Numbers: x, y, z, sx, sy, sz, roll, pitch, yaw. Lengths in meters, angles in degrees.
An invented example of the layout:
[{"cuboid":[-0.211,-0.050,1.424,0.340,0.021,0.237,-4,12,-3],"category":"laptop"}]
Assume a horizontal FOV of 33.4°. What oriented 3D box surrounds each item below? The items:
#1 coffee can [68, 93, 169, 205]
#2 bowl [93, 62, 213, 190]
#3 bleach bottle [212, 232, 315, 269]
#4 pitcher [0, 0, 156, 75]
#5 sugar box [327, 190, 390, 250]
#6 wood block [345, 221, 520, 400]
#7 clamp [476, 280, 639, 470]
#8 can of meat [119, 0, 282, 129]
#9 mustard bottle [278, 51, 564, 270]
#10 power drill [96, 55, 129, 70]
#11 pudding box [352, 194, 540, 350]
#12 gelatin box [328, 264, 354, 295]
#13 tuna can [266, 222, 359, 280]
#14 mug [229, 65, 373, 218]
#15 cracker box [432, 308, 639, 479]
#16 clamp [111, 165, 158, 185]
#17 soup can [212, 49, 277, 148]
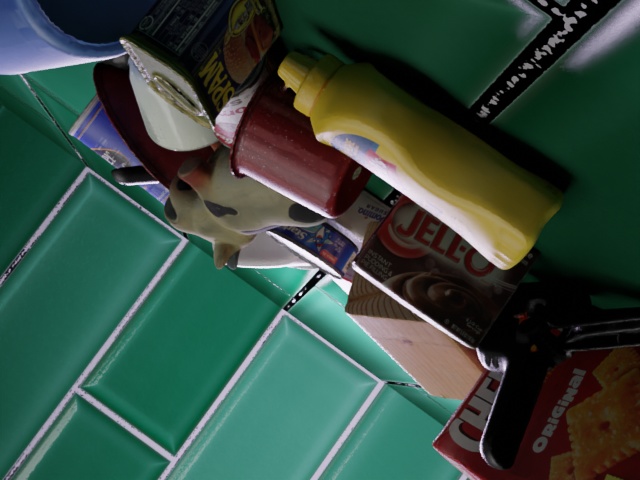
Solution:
[{"cuboid":[-0.195,-0.118,1.198,0.140,0.103,0.103,38,172,-12],"category":"coffee can"},{"cuboid":[-0.147,-0.119,1.036,0.162,0.055,0.162,53,-167,-18],"category":"bowl"},{"cuboid":[-0.038,0.004,1.236,0.103,0.068,0.250,2,176,13],"category":"bleach bottle"},{"cuboid":[-0.211,-0.187,0.775,0.243,0.149,0.145,16,139,59],"category":"pitcher"},{"cuboid":[0.044,-0.004,1.065,0.093,0.048,0.176,34,168,4],"category":"sugar box"},{"cuboid":[0.112,0.071,0.959,0.091,0.090,0.206,4,156,30],"category":"wood block"},{"cuboid":[0.157,0.081,0.775,0.036,0.164,0.210,54,177,-16],"category":"clamp"},{"cuboid":[-0.073,-0.131,0.689,0.057,0.084,0.102,34,171,13],"category":"can of meat"},{"cuboid":[0.056,-0.058,0.664,0.191,0.058,0.096,36,177,6],"category":"mustard bottle"},{"cuboid":[-0.257,-0.233,0.967,0.185,0.057,0.187,27,168,35],"category":"power drill"},{"cuboid":[0.094,0.016,0.812,0.113,0.090,0.039,36,174,-1],"category":"pudding box"},{"cuboid":[0.058,0.047,1.048,0.089,0.030,0.073,22,166,37],"category":"gelatin box"},{"cuboid":[-0.007,0.001,1.006,0.086,0.033,0.086,32,173,4],"category":"tuna can"},{"cuboid":[-0.004,-0.076,0.750,0.081,0.093,0.117,29,138,14],"category":"mug"},{"cuboid":[0.207,0.142,0.799,0.072,0.164,0.214,43,169,-32],"category":"cracker box"},{"cuboid":[-0.134,-0.079,1.139,0.171,0.120,0.039,33,170,-8],"category":"clamp"},{"cuboid":[-0.062,-0.114,0.791,0.068,0.068,0.102,34,172,17],"category":"soup can"}]
